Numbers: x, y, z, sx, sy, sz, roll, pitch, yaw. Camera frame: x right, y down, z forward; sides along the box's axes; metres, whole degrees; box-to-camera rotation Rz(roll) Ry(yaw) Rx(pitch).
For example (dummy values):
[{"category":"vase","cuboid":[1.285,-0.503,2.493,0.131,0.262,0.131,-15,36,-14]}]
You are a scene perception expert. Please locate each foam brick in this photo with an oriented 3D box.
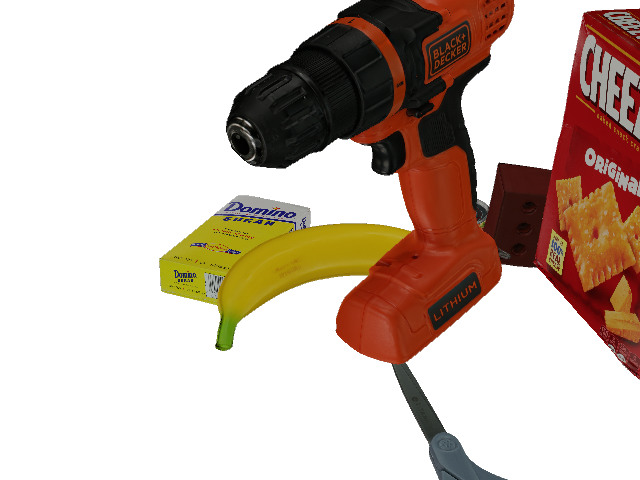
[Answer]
[{"category":"foam brick","cuboid":[0.182,-0.023,0.969,0.053,0.078,0.051,6,32,-2]}]

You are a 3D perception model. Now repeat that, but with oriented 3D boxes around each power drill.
[{"category":"power drill","cuboid":[0.036,-0.031,0.546,0.057,0.188,0.184,26,47,38]}]

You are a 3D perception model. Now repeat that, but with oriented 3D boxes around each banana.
[{"category":"banana","cuboid":[0.007,0.021,0.746,0.197,0.069,0.037,-16,-14,-20]}]

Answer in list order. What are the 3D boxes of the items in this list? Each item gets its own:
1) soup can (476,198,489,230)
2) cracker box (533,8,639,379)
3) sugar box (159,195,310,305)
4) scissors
[{"category":"soup can","cuboid":[0.155,0.010,1.194,0.068,0.102,0.068,-4,30,2]},{"category":"cracker box","cuboid":[0.228,-0.034,0.749,0.072,0.214,0.164,-7,33,-16]},{"category":"sugar box","cuboid":[-0.086,0.007,1.133,0.093,0.048,0.176,11,31,20]},{"category":"scissors","cuboid":[0.094,0.131,0.630,0.096,0.016,0.201,3,33,-3]}]
